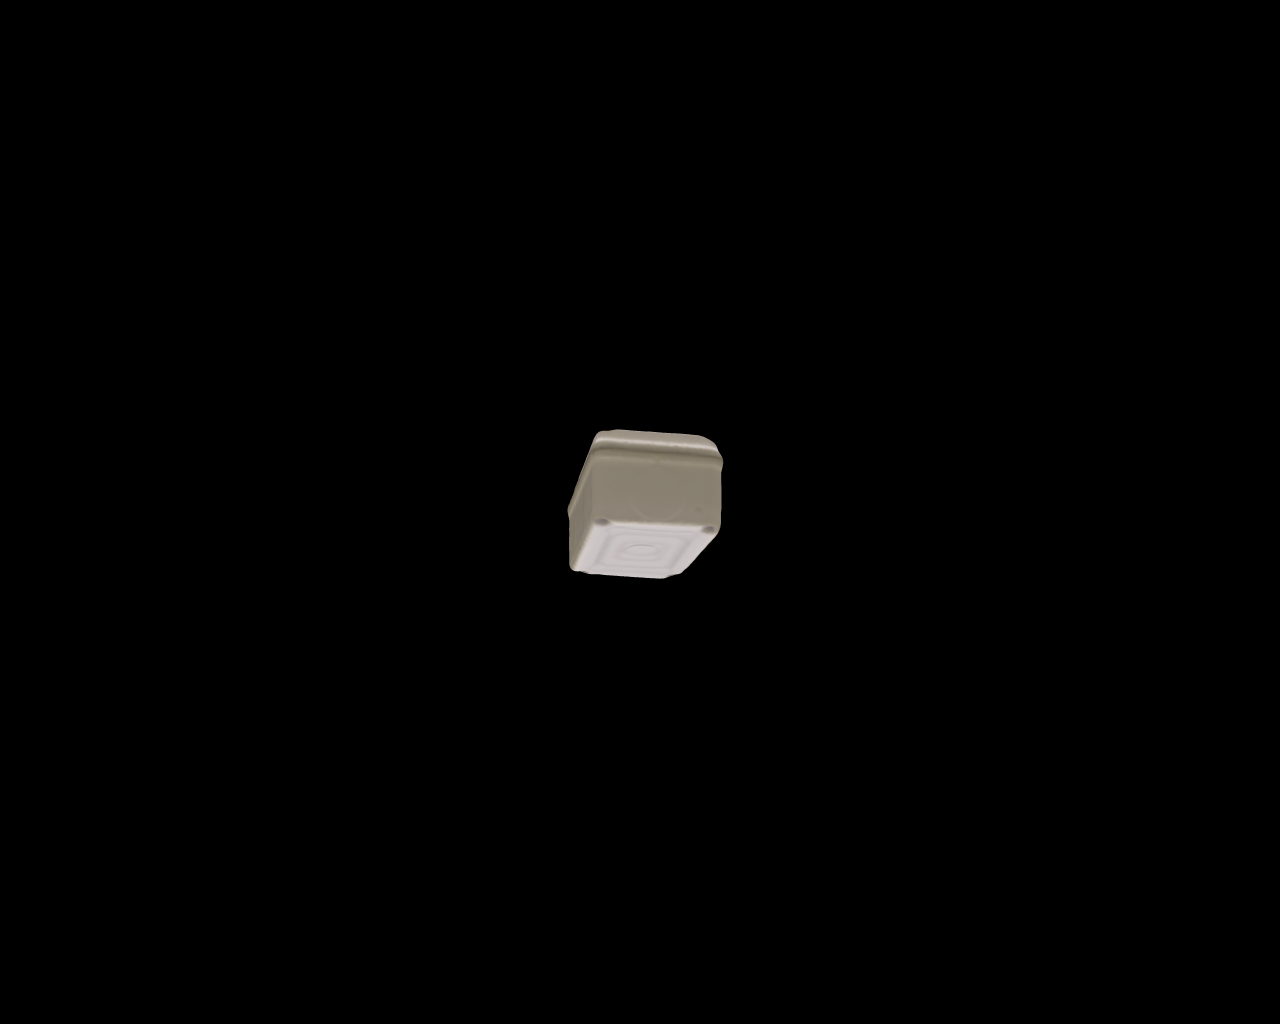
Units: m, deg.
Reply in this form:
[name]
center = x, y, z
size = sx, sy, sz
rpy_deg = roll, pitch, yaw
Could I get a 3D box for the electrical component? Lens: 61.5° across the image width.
[electrical component]
center = 0.001, -0.003, 0.650
size = 0.078, 0.057, 0.113
rpy_deg = 4, -20, -11
